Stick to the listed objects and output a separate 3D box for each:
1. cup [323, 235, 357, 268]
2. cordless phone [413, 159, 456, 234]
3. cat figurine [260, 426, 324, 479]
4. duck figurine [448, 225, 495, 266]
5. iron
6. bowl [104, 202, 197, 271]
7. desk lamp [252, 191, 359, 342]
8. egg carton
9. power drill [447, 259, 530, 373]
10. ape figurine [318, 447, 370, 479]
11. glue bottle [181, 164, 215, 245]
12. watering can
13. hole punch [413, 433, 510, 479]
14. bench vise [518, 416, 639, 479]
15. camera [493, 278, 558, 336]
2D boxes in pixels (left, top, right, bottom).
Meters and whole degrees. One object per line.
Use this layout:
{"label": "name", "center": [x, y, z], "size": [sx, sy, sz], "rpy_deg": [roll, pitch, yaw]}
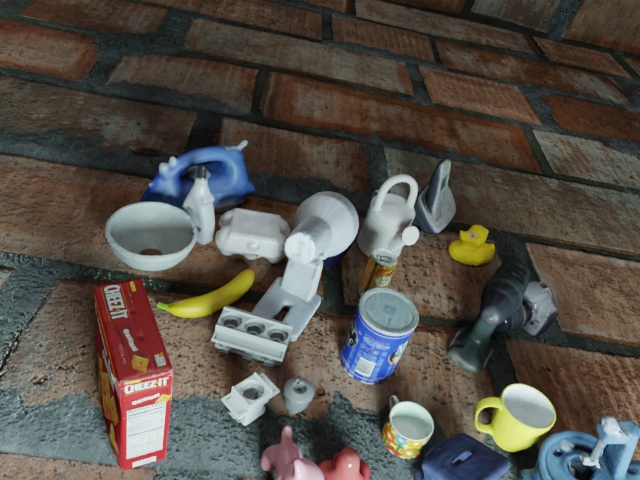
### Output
{"label": "cup", "center": [0.011, 0.004, 1.182], "size": [0.117, 0.095, 0.092], "rpy_deg": [32, 42, 19]}
{"label": "cordless phone", "center": [0.286, -0.118, 1.348], "size": [0.094, 0.185, 0.148], "rpy_deg": [29, 41, 16]}
{"label": "cat figurine", "center": [-0.034, 0.317, 0.781], "size": [0.067, 0.118, 0.127], "rpy_deg": [-1, 42, -20]}
{"label": "duck figurine", "center": [0.354, 0.005, 1.304], "size": [0.104, 0.086, 0.077], "rpy_deg": [8, 40, -9]}
{"label": "iron", "center": [-0.264, -0.137, 1.218], "size": [0.259, 0.141, 0.118], "rpy_deg": [-16, 49, -33]}
{"label": "bowl", "center": [-0.319, 0.005, 1.085], "size": [0.167, 0.075, 0.167], "rpy_deg": [10, 40, -8]}
{"label": "desk lamp", "center": [-0.023, 0.038, 1.038], "size": [0.117, 0.213, 0.203], "rpy_deg": [24, 40, 10]}
{"label": "egg carton", "center": [-0.135, -0.008, 1.166], "size": [0.150, 0.069, 0.107], "rpy_deg": [9, 40, -9]}
{"label": "power drill", "center": [0.308, 0.139, 1.035], "size": [0.075, 0.208, 0.230], "rpy_deg": [30, 41, 16]}
{"label": "ape figurine", "center": [0.035, 0.329, 0.812], "size": [0.078, 0.092, 0.076], "rpy_deg": [18, 39, 3]}
{"label": "glue bottle", "center": [-0.237, -0.075, 1.129], "size": [0.078, 0.173, 0.037], "rpy_deg": [34, 43, 21]}
{"label": "watering can", "center": [0.156, -0.052, 1.218], "size": [0.101, 0.194, 0.172], "rpy_deg": [-22, 52, -37]}
{"label": "hole punch", "center": [0.210, 0.343, 0.856], "size": [0.109, 0.091, 0.100], "rpy_deg": [-19, 51, -35]}
{"label": "bench vise", "center": [0.423, 0.322, 0.850], "size": [0.208, 0.220, 0.121], "rpy_deg": [-4, 43, -23]}
{"label": "camera", "center": [0.391, 0.126, 1.164], "size": [0.137, 0.101, 0.142], "rpy_deg": [-14, 48, -31]}
